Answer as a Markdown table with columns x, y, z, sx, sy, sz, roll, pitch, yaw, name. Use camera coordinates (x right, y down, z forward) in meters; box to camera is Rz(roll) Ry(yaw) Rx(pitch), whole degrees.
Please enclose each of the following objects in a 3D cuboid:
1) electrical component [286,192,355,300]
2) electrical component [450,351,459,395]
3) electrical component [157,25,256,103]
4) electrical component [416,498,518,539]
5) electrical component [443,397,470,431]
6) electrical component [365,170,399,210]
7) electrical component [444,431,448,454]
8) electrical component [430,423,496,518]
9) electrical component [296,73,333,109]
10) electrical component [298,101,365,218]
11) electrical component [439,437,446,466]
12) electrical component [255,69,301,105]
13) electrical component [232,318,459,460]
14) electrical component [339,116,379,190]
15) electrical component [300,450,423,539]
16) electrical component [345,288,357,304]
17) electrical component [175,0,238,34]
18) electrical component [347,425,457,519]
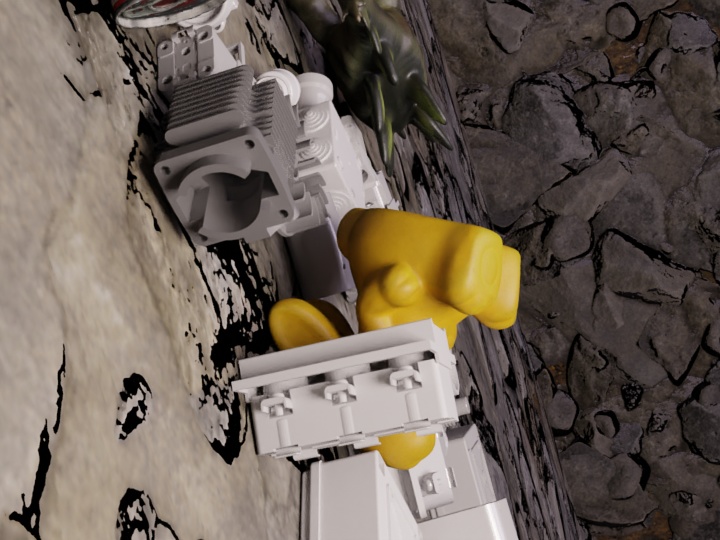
| x | y | z | sx | sy | sz | roll | pitch | yaw | name |
| --- | --- | --- | --- | --- | --- | --- | --- | --- | --- |
| -0.030 | -0.020 | 0.854 | 0.079 | 0.043 | 0.077 | -32 | 106 | -78 | electrical component |
| 0.046 | 0.060 | 1.060 | 0.089 | 0.062 | 0.150 | -71 | 144 | -70 | electrical component |
| -0.096 | -0.115 | 0.677 | 0.063 | 0.042 | 0.081 | 52 | 24 | -53 | electrical component |
| 0.063 | 0.216 | 0.810 | 0.078 | 0.113 | 0.057 | 32 | 41 | -73 | electrical component |
| 0.082 | 0.146 | 1.110 | 0.048 | 0.062 | 0.048 | -16 | 90 | -78 | electrical component |
| 0.012 | -0.068 | 1.119 | 0.081 | 0.042 | 0.063 | -63 | 132 | -74 | electrical component |
| 0.052 | 0.159 | 1.004 | 0.062 | 0.048 | 0.048 | 41 | 35 | -57 | electrical component |
| 0.104 | 0.224 | 1.129 | 0.109 | 0.056 | 0.108 | 0 | 75 | -78 | electrical component |
| -0.044 | -0.147 | 0.966 | 0.040 | 0.040 | 0.046 | 57 | 27 | -55 | electrical component |
| -0.030 | -0.085 | 0.925 | 0.099 | 0.048 | 0.099 | 62 | 16 | -47 | electrical component |
| 0.038 | 0.145 | 0.933 | 0.059 | 0.054 | 0.095 | -81 | 153 | -63 | electrical component |
| -0.069 | -0.140 | 0.851 | 0.061 | 0.035 | 0.035 | -52 | 125 | -72 | electrical component |
| -0.005 | 0.075 | 0.655 | 0.079 | 0.121 | 0.063 | 36 | 42 | -71 | electrical component |
| -0.016 | -0.112 | 1.047 | 0.081 | 0.042 | 0.063 | 53 | 20 | -62 | electrical component |
| 0.005 | 0.195 | 0.709 | 0.108 | 0.056 | 0.108 | -92 | 162 | -49 | electrical component |
| 0.000 | 0.000 | 0.966 | 0.055 | 0.048 | 0.066 | 60 | 17 | -74 | electrical component |
| -0.107 | -0.185 | 0.711 | 0.055 | 0.048 | 0.066 | -97 | 167 | -66 | electrical component |
| 0.027 | 0.132 | 0.844 | 0.079 | 0.063 | 0.121 | -27 | -105 | 60 | electrical component |
